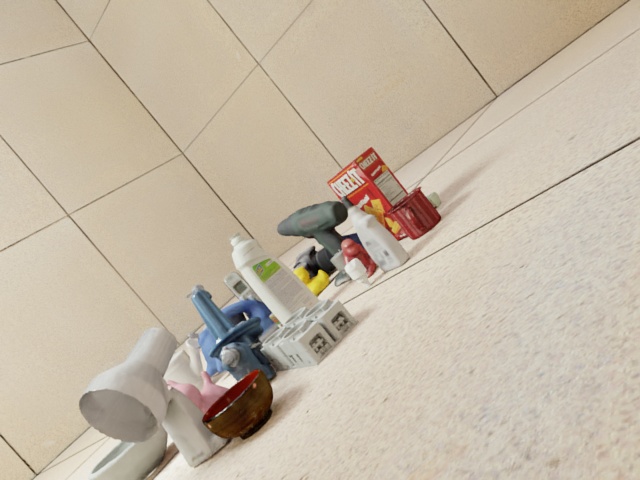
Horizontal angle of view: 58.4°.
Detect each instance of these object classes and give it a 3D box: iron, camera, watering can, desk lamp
[{"bbox_3d":[-0.196,0.215,1.412,0.259,0.141,0.118,-43,6,-37],"label":"iron"},{"bbox_3d":[-0.007,0.066,1.623,0.136,0.101,0.143,-36,5,34],"label":"camera"},{"bbox_3d":[-0.360,0.313,1.423,0.173,0.194,0.101,-40,5,-7],"label":"watering can"},{"bbox_3d":[-0.238,0.252,0.901,0.117,0.213,0.203,-36,5,30],"label":"desk lamp"}]

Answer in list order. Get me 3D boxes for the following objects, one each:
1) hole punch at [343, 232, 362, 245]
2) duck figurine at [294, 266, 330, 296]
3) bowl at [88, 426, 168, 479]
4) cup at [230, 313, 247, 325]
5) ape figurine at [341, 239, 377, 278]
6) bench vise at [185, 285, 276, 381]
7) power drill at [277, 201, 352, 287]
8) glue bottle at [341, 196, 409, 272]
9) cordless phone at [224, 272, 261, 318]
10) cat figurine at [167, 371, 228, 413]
[{"bbox_3d":[0.083,0.010,1.513,0.101,0.091,0.108,-39,5,8],"label":"hole punch"},{"bbox_3d":[-0.034,0.108,1.512,0.104,0.086,0.077,-40,5,-10],"label":"duck figurine"},{"bbox_3d":[-0.348,0.413,1.087,0.167,0.075,0.167,-39,4,4],"label":"bowl"},{"bbox_3d":[-0.255,0.265,1.694,0.117,0.095,0.092,-36,5,33],"label":"cup"},{"bbox_3d":[0.080,0.038,1.245,0.078,0.092,0.076,-41,5,-19],"label":"ape figurine"},{"bbox_3d":[-0.166,0.172,1.083,0.122,0.220,0.207,-41,5,-18],"label":"bench vise"},{"bbox_3d":[0.013,0.005,1.374,0.076,0.208,0.229,-43,6,-40],"label":"power drill"},{"bbox_3d":[0.098,-0.017,1.118,0.037,0.173,0.078,-42,5,-28],"label":"glue bottle"},{"bbox_3d":[-0.180,0.148,1.672,0.148,0.185,0.094,-42,6,-32],"label":"cordless phone"},{"bbox_3d":[-0.228,0.292,1.052,0.067,0.118,0.128,-36,5,32],"label":"cat figurine"}]
